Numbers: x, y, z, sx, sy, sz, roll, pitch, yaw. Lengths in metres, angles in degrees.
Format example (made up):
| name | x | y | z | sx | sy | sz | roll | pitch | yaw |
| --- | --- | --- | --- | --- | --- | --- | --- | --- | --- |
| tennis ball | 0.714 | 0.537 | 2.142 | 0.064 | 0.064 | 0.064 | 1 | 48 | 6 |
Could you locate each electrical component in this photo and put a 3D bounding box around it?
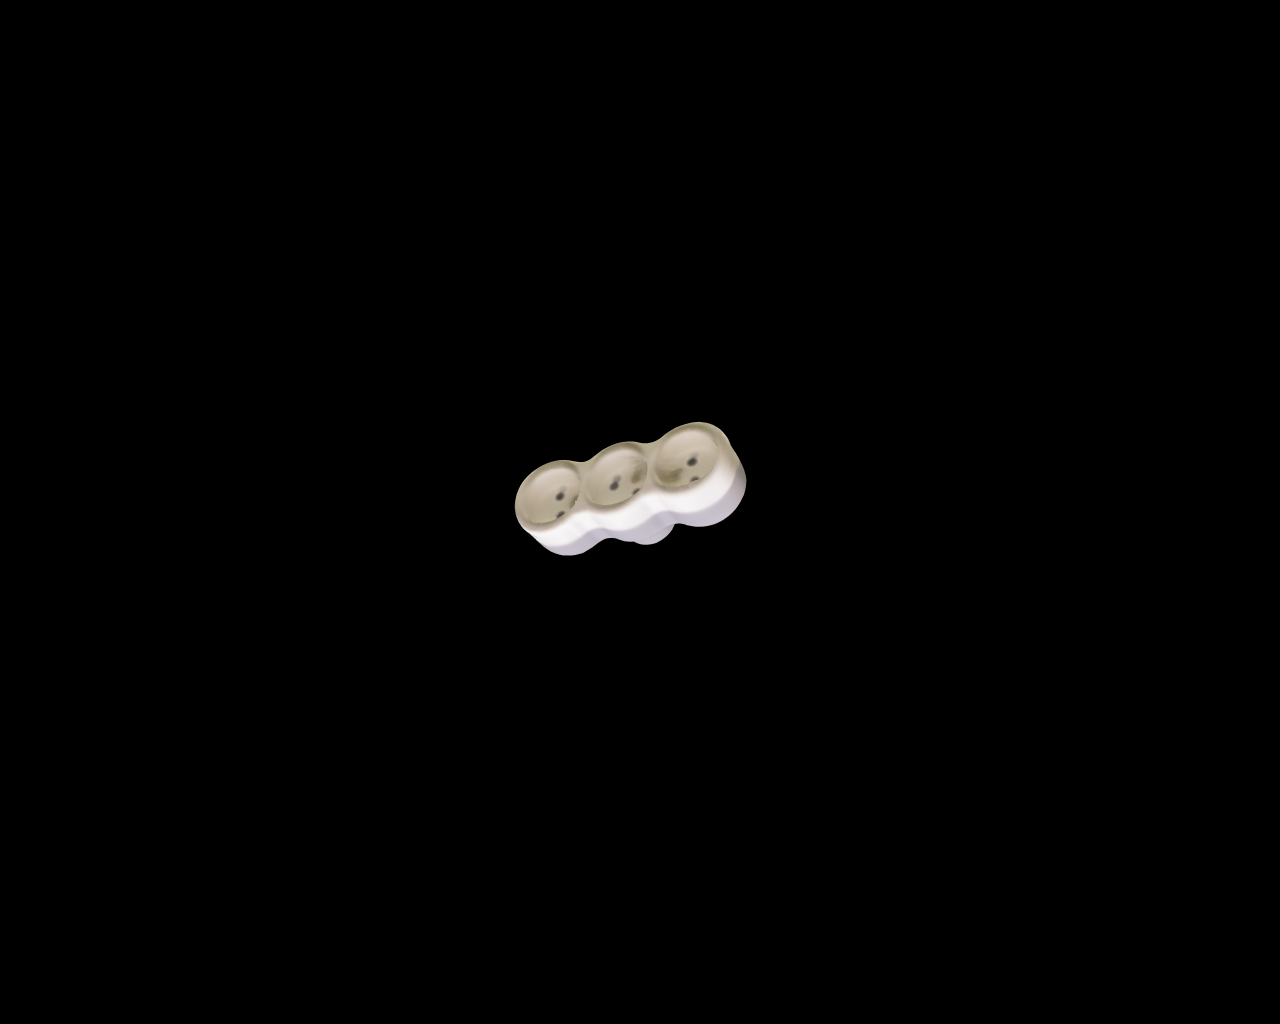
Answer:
| name | x | y | z | sx | sy | sz | roll | pitch | yaw |
| --- | --- | --- | --- | --- | --- | --- | --- | --- | --- |
| electrical component | 0.001 | -0.003 | 0.650 | 0.138 | 0.052 | 0.073 | -14 | -36 | 20 |
